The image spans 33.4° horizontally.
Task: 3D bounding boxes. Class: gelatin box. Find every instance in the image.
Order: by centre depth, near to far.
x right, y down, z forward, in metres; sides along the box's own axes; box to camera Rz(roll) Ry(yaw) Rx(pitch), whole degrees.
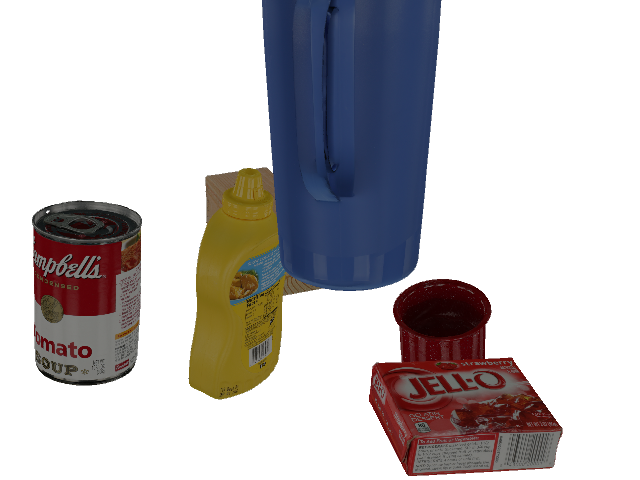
[{"bbox_3d":[0.079,0.096,0.598,0.089,0.030,0.073,0,26,-14],"label":"gelatin box"}]

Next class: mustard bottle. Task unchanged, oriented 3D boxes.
[{"bbox_3d":[-0.065,0.031,0.885,0.058,0.192,0.096,22,31,28],"label":"mustard bottle"}]

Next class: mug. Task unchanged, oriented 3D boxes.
[{"bbox_3d":[0.122,0.090,1.045,0.093,0.081,0.117,7,37,17],"label":"mug"}]

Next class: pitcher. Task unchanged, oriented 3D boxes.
[{"bbox_3d":[0.019,-0.087,0.781,0.149,0.243,0.145,-12,23,-27],"label":"pitcher"}]

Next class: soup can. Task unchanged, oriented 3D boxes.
[{"bbox_3d":[-0.151,0.033,0.688,0.068,0.102,0.068,5,22,-2],"label":"soup can"}]

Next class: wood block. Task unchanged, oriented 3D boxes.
[{"bbox_3d":[-0.071,-0.014,1.354,0.090,0.090,0.206,-9,26,-22],"label":"wood block"}]
